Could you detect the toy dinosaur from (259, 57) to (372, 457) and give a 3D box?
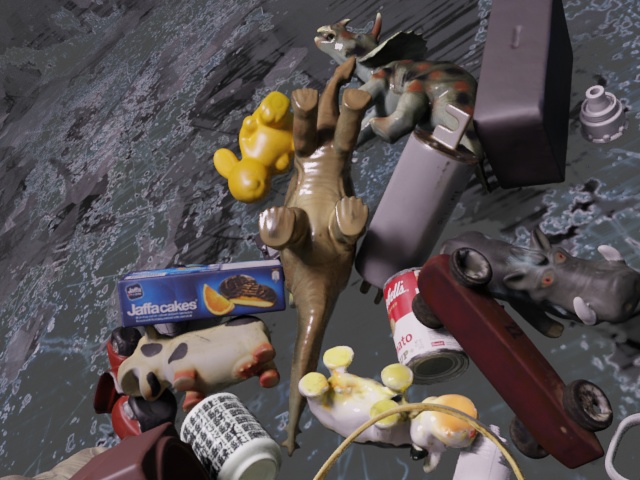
[{"bbox_3d":[-0.001,-0.002,0.613,0.105,0.198,0.471,9,71,5],"label":"toy dinosaur"}]

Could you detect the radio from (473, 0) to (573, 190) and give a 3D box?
[{"bbox_3d":[0.239,-0.178,0.615,0.073,0.131,0.229,-2,56,34],"label":"radio"}]

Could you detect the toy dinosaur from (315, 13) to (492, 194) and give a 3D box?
[{"bbox_3d":[0.138,-0.192,0.733,0.192,0.131,0.405,-48,47,-3],"label":"toy dinosaur"}]

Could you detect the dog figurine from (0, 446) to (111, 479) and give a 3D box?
[{"bbox_3d":[-0.316,0.294,0.640,0.173,0.190,0.121,15,68,47],"label":"dog figurine"}]

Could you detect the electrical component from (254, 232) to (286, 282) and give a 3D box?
[{"bbox_3d":[-0.052,-0.004,0.778,0.075,0.047,0.119,-32,44,14],"label":"electrical component"}]

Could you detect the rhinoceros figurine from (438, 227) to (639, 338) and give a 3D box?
[{"bbox_3d":[0.197,0.031,0.498,0.073,0.112,0.190,-53,34,-13],"label":"rhinoceros figurine"}]

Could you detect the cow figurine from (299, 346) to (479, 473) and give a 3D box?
[{"bbox_3d":[0.068,0.170,0.510,0.168,0.098,0.068,12,43,33],"label":"cow figurine"}]

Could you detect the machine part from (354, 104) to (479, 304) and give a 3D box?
[{"bbox_3d":[0.102,-0.028,0.590,0.243,0.079,0.079,-67,33,26],"label":"machine part"}]

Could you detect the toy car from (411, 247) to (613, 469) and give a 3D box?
[{"bbox_3d":[0.158,0.095,0.458,0.202,0.053,0.089,52,140,22],"label":"toy car"}]

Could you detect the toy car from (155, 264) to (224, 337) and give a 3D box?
[{"bbox_3d":[-0.193,0.095,0.774,0.162,0.109,0.103,-19,68,38],"label":"toy car"}]

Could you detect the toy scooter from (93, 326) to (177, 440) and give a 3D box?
[{"bbox_3d":[-0.265,0.223,0.742,0.184,0.075,0.135,52,120,35],"label":"toy scooter"}]

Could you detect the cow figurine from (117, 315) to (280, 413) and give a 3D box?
[{"bbox_3d":[-0.157,0.146,0.675,0.195,0.085,0.127,-17,34,-8],"label":"cow figurine"}]

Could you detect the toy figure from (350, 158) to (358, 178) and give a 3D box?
[{"bbox_3d":[0.016,-0.083,0.783,0.064,0.057,0.154,13,57,2],"label":"toy figure"}]

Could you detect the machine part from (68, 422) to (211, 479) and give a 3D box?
[{"bbox_3d":[-0.131,0.270,0.451,0.087,0.201,0.201,-26,-3,-6],"label":"machine part"}]

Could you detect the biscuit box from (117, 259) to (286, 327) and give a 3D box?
[{"bbox_3d":[-0.146,0.066,0.682,0.203,0.062,0.059,-5,6,-8],"label":"biscuit box"}]

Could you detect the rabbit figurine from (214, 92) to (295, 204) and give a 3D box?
[{"bbox_3d":[-0.103,-0.133,0.870,0.162,0.121,0.173,-6,54,41],"label":"rabbit figurine"}]

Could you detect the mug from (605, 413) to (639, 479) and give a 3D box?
[{"bbox_3d":[0.266,0.153,0.371,0.110,0.080,0.107,10,53,47],"label":"mug"}]
